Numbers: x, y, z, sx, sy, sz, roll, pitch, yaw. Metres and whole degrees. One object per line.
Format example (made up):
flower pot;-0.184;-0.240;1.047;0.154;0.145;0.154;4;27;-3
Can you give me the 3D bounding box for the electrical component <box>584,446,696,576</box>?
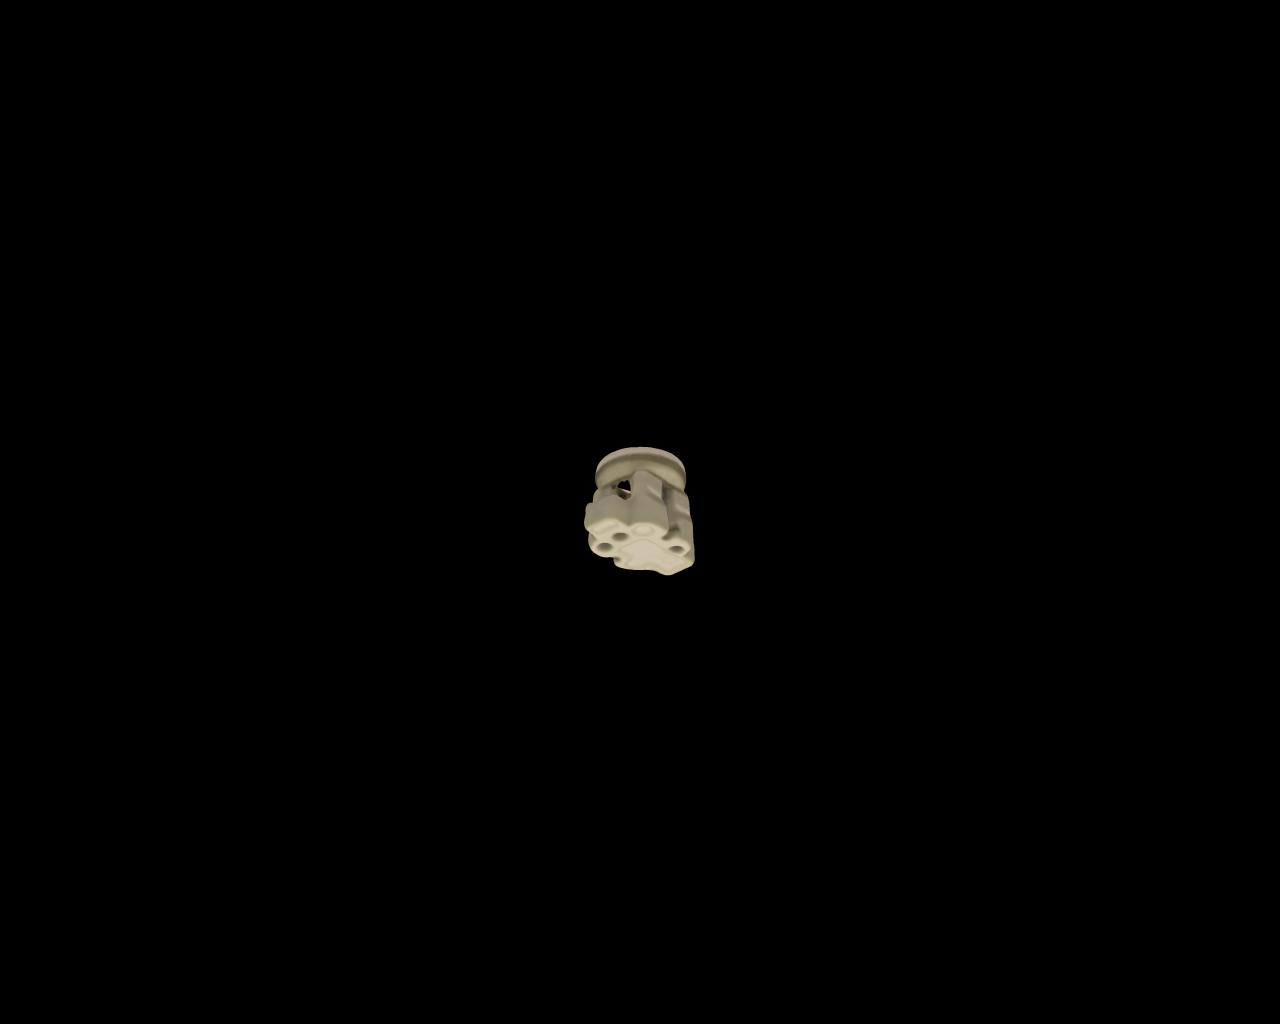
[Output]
electrical component;0.001;-0.003;0.650;0.058;0.057;0.078;-24;-38;34
